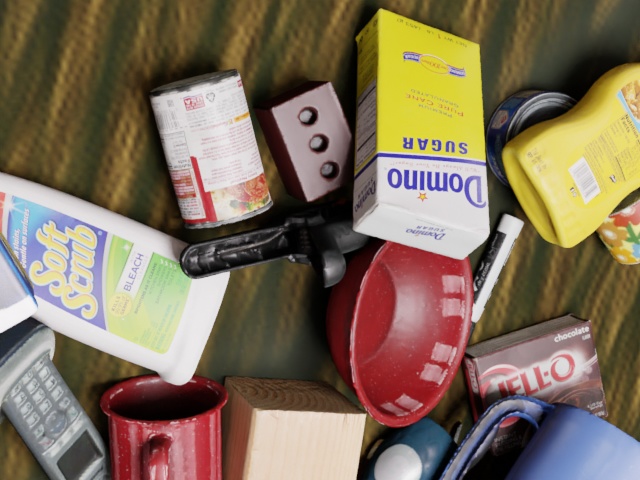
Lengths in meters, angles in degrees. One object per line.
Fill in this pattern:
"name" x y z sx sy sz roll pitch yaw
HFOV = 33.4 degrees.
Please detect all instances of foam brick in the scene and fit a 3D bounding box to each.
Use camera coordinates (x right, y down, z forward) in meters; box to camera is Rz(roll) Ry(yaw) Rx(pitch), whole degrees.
"foam brick" -0.008 -0.075 0.804 0.053 0.051 0.078 -27 107 -13

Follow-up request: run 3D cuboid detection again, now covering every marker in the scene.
"marker" 0.137 0.036 0.889 0.020 0.020 0.121 24 91 -21

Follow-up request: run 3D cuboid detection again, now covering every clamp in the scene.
"clamp" -0.005 0.001 0.767 0.171 0.120 0.039 -26 122 -52

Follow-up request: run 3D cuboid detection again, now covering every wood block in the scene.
"wood block" -0.035 0.218 0.824 0.090 0.090 0.206 7 97 -21

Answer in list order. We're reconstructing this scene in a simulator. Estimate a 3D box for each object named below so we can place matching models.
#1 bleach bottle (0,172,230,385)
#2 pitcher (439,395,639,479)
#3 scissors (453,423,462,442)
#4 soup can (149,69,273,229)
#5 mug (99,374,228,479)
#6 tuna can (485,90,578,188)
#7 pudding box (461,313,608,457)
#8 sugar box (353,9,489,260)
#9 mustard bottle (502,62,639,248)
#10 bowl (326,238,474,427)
"bleach bottle" -0.196 0.015 0.750 0.250 0.068 0.102 22 85 -19
"pitcher" 0.159 0.249 0.824 0.242 0.149 0.145 -50 124 -12
"scissors" 0.076 0.254 0.886 0.096 0.016 0.202 0 103 -56
"soup can" -0.079 -0.066 0.772 0.068 0.069 0.102 -18 104 -15
"mug" -0.112 0.156 0.776 0.093 0.117 0.081 -2 105 -7
"tuna can" 0.181 -0.080 0.877 0.086 0.034 0.086 -3 100 -18
"pudding box" 0.182 0.122 0.908 0.113 0.039 0.090 -17 104 -15
"sugar box" 0.074 -0.079 0.785 0.093 0.048 0.176 14 56 -21
"mustard bottle" 0.240 -0.084 0.845 0.191 0.058 0.096 -36 110 -11
"bowl" 0.054 0.060 0.826 0.161 0.055 0.162 -13 108 -48
